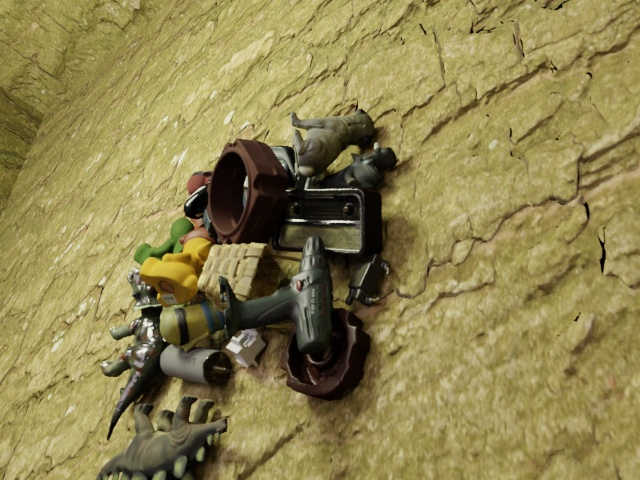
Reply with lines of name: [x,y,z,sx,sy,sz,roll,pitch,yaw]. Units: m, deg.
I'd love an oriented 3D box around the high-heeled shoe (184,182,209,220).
high-heeled shoe: [-0.238,-0.137,1.372,0.249,0.086,0.145,-37,5,-2]

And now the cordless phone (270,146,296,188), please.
cordless phone: [-0.117,-0.138,1.337,0.147,0.088,0.184,6,83,46]

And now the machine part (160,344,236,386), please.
machine part: [-0.276,0.273,1.185,0.243,0.079,0.079,-2,61,43]

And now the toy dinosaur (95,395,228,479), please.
toy dinosaur: [-0.345,0.443,1.113,0.471,0.105,0.198,-27,50,34]

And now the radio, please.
radio: [0.013,-0.038,1.082,0.230,0.073,0.131,3,90,35]

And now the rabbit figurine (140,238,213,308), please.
rabbit figurine: [-0.294,0.050,1.205,0.162,0.121,0.173,-18,26,31]

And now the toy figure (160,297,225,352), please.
toy figure: [-0.262,0.172,1.186,0.180,0.089,0.082,-22,26,-13]

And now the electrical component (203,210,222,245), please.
electrical component: [-0.213,-0.039,1.301,0.115,0.134,0.058,54,132,48]

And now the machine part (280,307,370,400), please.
machine part: [0.010,0.205,0.980,0.179,0.056,0.179,-23,49,30]

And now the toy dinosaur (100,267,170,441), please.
toy dinosaur: [-0.425,0.264,1.313,0.192,0.131,0.405,-29,52,27]

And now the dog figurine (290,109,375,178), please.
dog figurine: [0.037,-0.208,1.176,0.191,0.121,0.172,-5,65,-5]

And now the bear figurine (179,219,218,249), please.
bear figurine: [-0.293,0.001,1.387,0.196,0.120,0.131,-107,15,-72]

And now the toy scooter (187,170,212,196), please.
toy scooter: [-0.314,-0.140,1.523,0.184,0.075,0.135,-13,55,32]

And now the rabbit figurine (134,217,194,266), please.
rabbit figurine: [-0.396,0.020,1.447,0.159,0.121,0.170,28,87,43]

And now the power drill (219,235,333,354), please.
power drill: [-0.077,0.097,0.967,0.086,0.207,0.232,114,150,-55]

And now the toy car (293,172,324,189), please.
toy car: [-0.035,-0.105,1.239,0.073,0.056,0.202,-27,43,51]

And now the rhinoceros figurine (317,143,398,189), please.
rhinoceros figurine: [0.079,-0.133,1.150,0.190,0.073,0.112,-27,36,30]

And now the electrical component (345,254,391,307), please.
electrical component: [0.091,0.078,1.005,0.102,0.045,0.078,-66,14,-18]

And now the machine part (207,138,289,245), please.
machine part: [-0.160,-0.096,1.137,0.201,0.087,0.202,-60,42,30]
